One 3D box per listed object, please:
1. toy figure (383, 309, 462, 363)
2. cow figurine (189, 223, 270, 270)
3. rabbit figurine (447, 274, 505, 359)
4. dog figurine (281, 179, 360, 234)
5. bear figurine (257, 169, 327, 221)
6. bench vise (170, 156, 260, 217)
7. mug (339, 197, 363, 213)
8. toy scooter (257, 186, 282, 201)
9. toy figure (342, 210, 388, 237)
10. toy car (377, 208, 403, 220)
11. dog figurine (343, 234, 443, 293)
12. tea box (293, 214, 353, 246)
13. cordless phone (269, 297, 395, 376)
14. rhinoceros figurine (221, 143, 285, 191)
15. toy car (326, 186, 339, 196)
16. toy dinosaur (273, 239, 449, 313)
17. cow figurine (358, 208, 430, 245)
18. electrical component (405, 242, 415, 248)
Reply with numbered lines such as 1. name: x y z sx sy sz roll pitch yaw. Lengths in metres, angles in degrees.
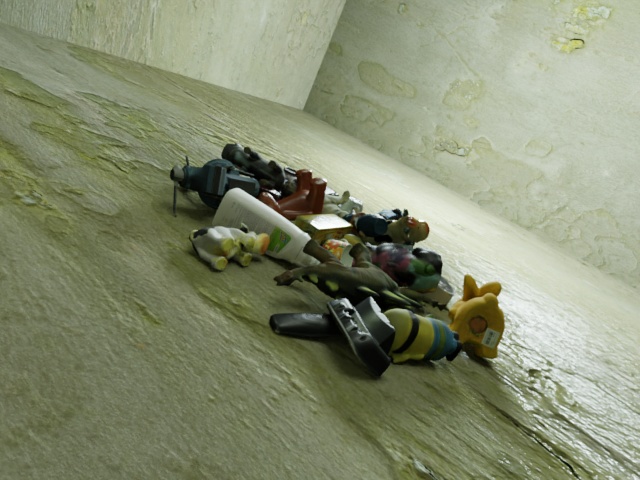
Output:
1. toy figure: 0.181 0.174 0.986 0.180 0.089 0.082 13 15 -24
2. cow figurine: -0.177 0.006 1.065 0.098 0.068 0.167 26 16 26
3. rabbit figurine: 0.323 0.157 1.158 0.122 0.162 0.173 13 -1 4
4. dog figurine: -0.008 -0.071 1.404 0.190 0.121 0.172 11 35 -33
5. bear figurine: -0.094 -0.091 1.282 0.196 0.131 0.120 -6 25 -24
6. bench vise: -0.274 -0.134 1.268 0.223 0.128 0.241 -8 12 -39
7. mug: 0.077 -0.064 1.510 0.081 0.107 0.109 23 15 3
8. toy scooter: -0.151 -0.115 1.414 0.135 0.075 0.184 22 19 13
9. toy figure: 0.104 -0.037 1.314 0.064 0.057 0.155 -20 15 -26
10. toy car: 0.180 -0.031 1.573 0.103 0.109 0.161 -7 6 39
11. dog figurine: 0.153 0.052 1.262 0.219 0.108 0.192 12 1 -19
12. tea box: -0.003 -0.004 1.251 0.068 0.098 0.169 32 17 24
13. cordless phone: 0.017 0.155 0.886 0.184 0.088 0.147 4 25 -21
14. rhinoceros figurine: -0.171 -0.193 1.368 0.190 0.073 0.112 28 9 17
15. toy car: -0.018 -0.143 1.706 0.089 0.053 0.202 37 26 24
16. toy dinosaur: 0.098 0.100 1.092 0.471 0.105 0.199 6 31 -45
17. cow figurine: 0.181 -0.020 1.362 0.195 0.085 0.127 -6 -24 21
18. electrical component: 0.217 0.021 1.500 0.048 0.074 0.119 35 24 32
